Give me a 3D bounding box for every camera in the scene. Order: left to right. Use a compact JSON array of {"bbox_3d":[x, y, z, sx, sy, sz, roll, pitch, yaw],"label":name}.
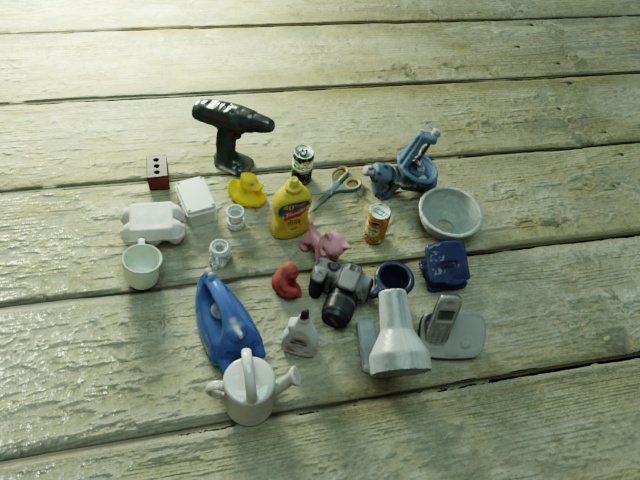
[{"bbox_3d":[0.038,0.119,1.290,0.143,0.101,0.137,19,54,7],"label":"camera"}]

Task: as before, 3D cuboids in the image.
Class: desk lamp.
[{"bbox_3d":[0.143,0.207,1.168,0.118,0.213,0.203,-1,54,-8],"label":"desk lamp"}]

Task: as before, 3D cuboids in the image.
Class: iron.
[{"bbox_3d":[-0.209,0.143,1.213,0.119,0.141,0.257,-21,59,-21],"label":"iron"}]

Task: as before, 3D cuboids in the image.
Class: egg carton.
[{"bbox_3d":[-0.397,-0.037,1.367,0.150,0.069,0.107,-5,55,-11],"label":"egg carton"}]

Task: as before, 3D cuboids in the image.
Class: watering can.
[{"bbox_3d":[-0.127,0.272,1.096,0.173,0.194,0.100,-22,59,-22],"label":"watering can"}]

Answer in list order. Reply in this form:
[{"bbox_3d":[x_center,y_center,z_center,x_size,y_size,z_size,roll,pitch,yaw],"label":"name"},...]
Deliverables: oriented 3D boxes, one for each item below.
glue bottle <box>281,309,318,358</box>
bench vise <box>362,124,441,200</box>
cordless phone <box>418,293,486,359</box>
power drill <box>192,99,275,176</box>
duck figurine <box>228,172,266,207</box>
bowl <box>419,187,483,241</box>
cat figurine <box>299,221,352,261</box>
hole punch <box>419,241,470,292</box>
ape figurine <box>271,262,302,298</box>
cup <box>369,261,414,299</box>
[{"bbox_3d":[-0.038,0.187,1.184,0.078,0.173,0.037,10,53,1],"label":"glue bottle"},{"bbox_3d":[0.224,-0.191,1.469,0.208,0.220,0.121,-20,58,-20],"label":"bench vise"},{"bbox_3d":[0.294,0.178,1.227,0.147,0.185,0.094,1,54,-7],"label":"cordless phone"},{"bbox_3d":[-0.219,-0.267,1.474,0.229,0.208,0.076,23,54,10],"label":"power drill"},{"bbox_3d":[-0.186,-0.138,1.459,0.104,0.086,0.077,23,54,10],"label":"duck figurine"},{"bbox_3d":[0.328,-0.053,1.471,0.167,0.075,0.167,4,53,-5],"label":"bowl"},{"bbox_3d":[0.012,0.005,1.360,0.067,0.118,0.127,-33,64,-27],"label":"cat figurine"},{"bbox_3d":[0.304,0.063,1.372,0.109,0.091,0.101,-7,55,-12],"label":"hole punch"},{"bbox_3d":[-0.072,0.085,1.306,0.076,0.092,0.078,13,53,3],"label":"ape figurine"},{"bbox_3d":[0.153,0.116,1.310,0.118,0.095,0.091,-31,63,-26],"label":"cup"}]
